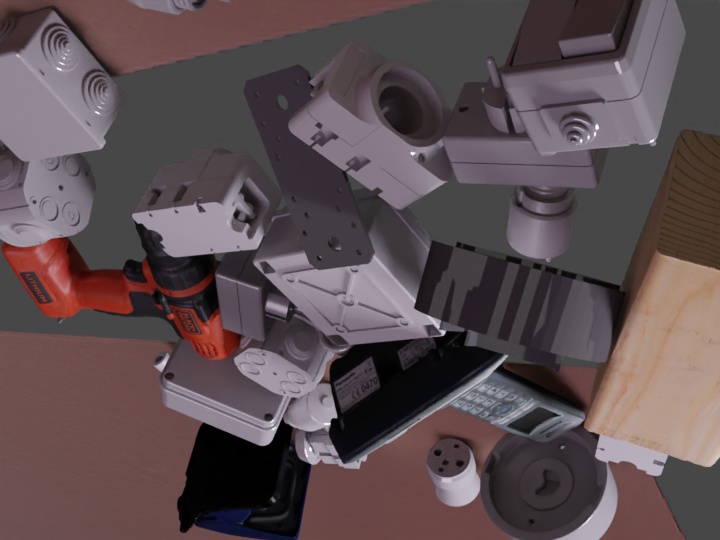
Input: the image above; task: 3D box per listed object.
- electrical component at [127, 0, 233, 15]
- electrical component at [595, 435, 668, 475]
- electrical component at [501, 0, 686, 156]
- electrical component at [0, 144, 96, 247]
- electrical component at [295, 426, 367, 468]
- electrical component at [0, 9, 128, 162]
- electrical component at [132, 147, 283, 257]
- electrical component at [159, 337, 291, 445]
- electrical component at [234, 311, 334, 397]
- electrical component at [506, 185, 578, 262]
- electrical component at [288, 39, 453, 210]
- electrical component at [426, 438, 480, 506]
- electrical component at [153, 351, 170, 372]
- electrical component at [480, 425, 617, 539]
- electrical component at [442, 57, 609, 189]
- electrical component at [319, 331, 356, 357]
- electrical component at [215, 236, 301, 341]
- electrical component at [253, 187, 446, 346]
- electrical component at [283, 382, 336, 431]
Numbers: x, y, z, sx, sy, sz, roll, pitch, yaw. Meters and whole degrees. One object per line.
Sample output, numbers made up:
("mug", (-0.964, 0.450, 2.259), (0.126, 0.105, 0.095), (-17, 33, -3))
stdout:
("electrical component", (-0.100, -0.164, 0.601), (0.062, 0.043, 0.043), (14, 147, 12))
("electrical component", (0.206, 0.101, 0.785), (0.050, 0.055, 0.089), (14, 147, 15))
("electrical component", (0.109, -0.100, 0.509), (0.062, 0.096, 0.061), (-2, 140, 34))
("electrical component", (-0.245, -0.059, 0.817), (0.051, 0.080, 0.080), (-6, 138, 31))
("electrical component", (-0.029, 0.165, 1.044), (0.055, 0.048, 0.066), (-2, 141, 23))
("electrical component", (-0.220, -0.125, 0.731), (0.100, 0.048, 0.099), (-3, 140, 36))
("electrical component", (-0.106, -0.049, 0.764), (0.089, 0.055, 0.050), (-5, 139, 37))
("electrical component", (-0.116, 0.099, 0.970), (0.113, 0.078, 0.057), (22, 151, 2))
("electrical component", (-0.063, 0.067, 0.914), (0.080, 0.051, 0.080), (17, 148, 11))
("electrical component", (0.111, -0.043, 0.649), (0.040, 0.040, 0.078), (14, 135, 15))
("electrical component", (0.014, -0.086, 0.635), (0.089, 0.050, 0.056), (35, 147, -18))
("electrical component", (0.087, 0.188, 1.002), (0.045, 0.045, 0.055), (9, 145, 22))
("electrical component", (-0.175, 0.104, 1.048), (0.043, 0.043, 0.062), (-10, 134, 42))
("electrical component", (0.161, 0.185, 0.895), (0.108, 0.108, 0.060), (1, 148, 32))
("electrical component", (0.088, -0.088, 0.588), (0.083, 0.047, 0.075), (5, 144, 27))
("electrical component", (0.001, 0.063, 0.877), (0.044, 0.044, 0.065), (0, 146, 33))
("electrical component", (-0.068, 0.019, 0.848), (0.076, 0.047, 0.083), (18, 148, 9))
("electrical component", (0.000, 0.000, 0.767), (0.109, 0.056, 0.108), (-9, 136, 41))
("electrical component", (-0.048, 0.131, 1.009), (0.040, 0.040, 0.078), (35, 147, -18))
